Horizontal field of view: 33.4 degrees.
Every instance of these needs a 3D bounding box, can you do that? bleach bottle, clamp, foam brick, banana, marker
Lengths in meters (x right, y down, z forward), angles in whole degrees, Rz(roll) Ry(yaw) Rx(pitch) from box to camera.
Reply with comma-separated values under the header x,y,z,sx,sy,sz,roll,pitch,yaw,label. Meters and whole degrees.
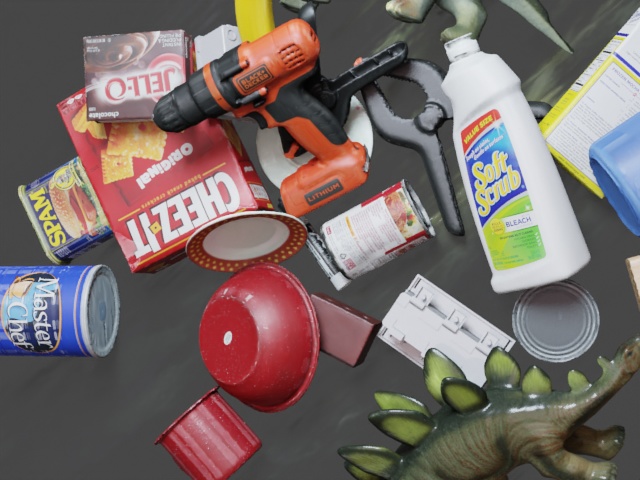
x,y,z,sx,sy,sz,roll,pitch,yaw,label
0.175,-0.077,1.045,0.103,0.067,0.251,-17,99,46,bleach bottle
0.013,-0.155,1.099,0.120,0.039,0.172,15,126,-11,clamp
0.018,0.094,1.131,0.078,0.053,0.051,25,95,12,foam brick
-0.053,-0.246,1.057,0.070,0.037,0.198,29,130,18,banana
-0.008,0.001,1.156,0.020,0.020,0.121,-38,80,11,marker
0.128,-0.131,1.114,0.210,0.036,0.165,46,99,9,clamp

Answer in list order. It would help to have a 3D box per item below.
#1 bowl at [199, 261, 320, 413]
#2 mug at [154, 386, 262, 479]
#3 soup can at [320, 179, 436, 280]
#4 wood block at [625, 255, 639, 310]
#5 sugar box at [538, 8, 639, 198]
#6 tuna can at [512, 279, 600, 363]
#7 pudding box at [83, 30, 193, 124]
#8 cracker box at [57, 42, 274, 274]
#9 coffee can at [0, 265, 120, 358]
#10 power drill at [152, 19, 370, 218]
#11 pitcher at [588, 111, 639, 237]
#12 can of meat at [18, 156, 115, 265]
x,y,z,sx,sy,sz,roll,pitch,yaw,label
-0.077,0.103,1.119,0.162,0.055,0.162,0,90,42,bowl
-0.123,0.224,1.153,0.081,0.093,0.117,47,131,6,mug
0.060,-0.010,1.114,0.102,0.068,0.068,-29,82,13,soup can
0.405,0.034,1.012,0.206,0.090,0.091,-17,85,13,wood block
0.300,-0.138,1.054,0.093,0.048,0.176,39,96,-10,sugar box
0.239,0.080,1.083,0.086,0.033,0.086,0,89,15,tuna can
-0.189,-0.170,1.120,0.113,0.039,0.090,-2,89,13,pudding box
-0.172,-0.092,1.172,0.164,0.072,0.214,-27,83,13,cracker box
-0.306,0.079,1.183,0.140,0.102,0.103,-1,89,10,coffee can
-0.050,-0.110,1.072,0.185,0.057,0.187,-25,124,19,power drill
0.383,-0.094,0.980,0.243,0.149,0.145,-31,115,5,pitcher
-0.278,-0.035,1.208,0.084,0.057,0.102,-28,82,11,can of meat
